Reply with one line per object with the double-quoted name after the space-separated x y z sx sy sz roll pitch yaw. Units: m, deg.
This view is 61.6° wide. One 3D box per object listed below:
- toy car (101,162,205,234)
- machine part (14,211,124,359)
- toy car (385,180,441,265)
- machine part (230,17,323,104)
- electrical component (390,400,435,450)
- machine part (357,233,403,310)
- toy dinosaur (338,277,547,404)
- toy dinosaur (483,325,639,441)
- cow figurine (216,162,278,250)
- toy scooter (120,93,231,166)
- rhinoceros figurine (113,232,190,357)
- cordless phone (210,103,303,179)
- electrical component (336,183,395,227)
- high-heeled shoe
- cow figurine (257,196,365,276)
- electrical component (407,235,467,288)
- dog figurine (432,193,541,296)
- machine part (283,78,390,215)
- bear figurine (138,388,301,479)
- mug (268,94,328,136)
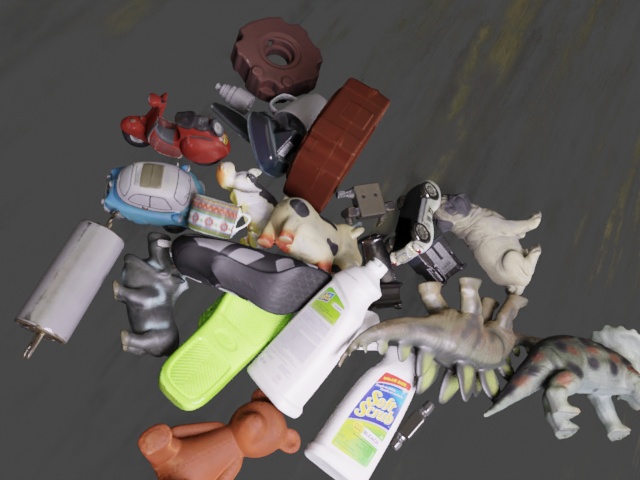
-0.260 -0.081 0.853 0.162 0.103 0.109 11 65 -15 "toy car"
-0.359 0.058 0.778 0.079 0.079 0.243 24 63 -7 "machine part"
0.170 -0.033 0.960 0.056 0.073 0.202 40 44 -19 "toy car"
-0.083 -0.353 1.046 0.179 0.056 0.179 7 65 -15 "machine part"
0.145 0.292 0.845 0.021 0.063 0.094 39 75 23 "electrical component"
0.100 0.055 0.944 0.084 0.039 0.139 -2 71 -12 "machine part"
0.222 0.161 0.870 0.471 0.105 0.198 14 67 -29 "toy dinosaur"
0.433 0.223 0.902 0.405 0.131 0.192 13 42 -19 "toy dinosaur"
-0.109 -0.063 0.909 0.098 0.068 0.167 -18 78 -32 "cow figurine"
-0.234 -0.186 0.885 0.184 0.135 0.075 10 65 -14 "toy scooter"
-0.251 0.080 0.804 0.112 0.073 0.190 -2 70 -17 "rhinoceros figurine"
-0.123 -0.191 0.921 0.184 0.146 0.088 37 97 8 "cordless phone"
0.083 -0.060 0.981 0.102 0.045 0.078 -16 77 -22 "electrical component"
-0.101 0.042 0.826 0.248 0.086 0.145 9 20 -37 "high-heeled shoe"
-0.002 -0.003 0.887 0.194 0.086 0.127 38 58 -35 "cow figurine"
0.201 0.026 0.982 0.075 0.047 0.119 -32 82 -26 "electrical component"
0.296 0.007 1.003 0.191 0.121 0.172 10 62 2 "dog figurine"
0.025 -0.159 0.917 0.087 0.201 0.201 32 63 1 "machine part"
-0.127 0.278 0.732 0.196 0.131 0.120 -24 66 -18 "bear figurine"
-0.037 -0.232 1.003 0.110 0.080 0.107 37 51 10 "mug"
